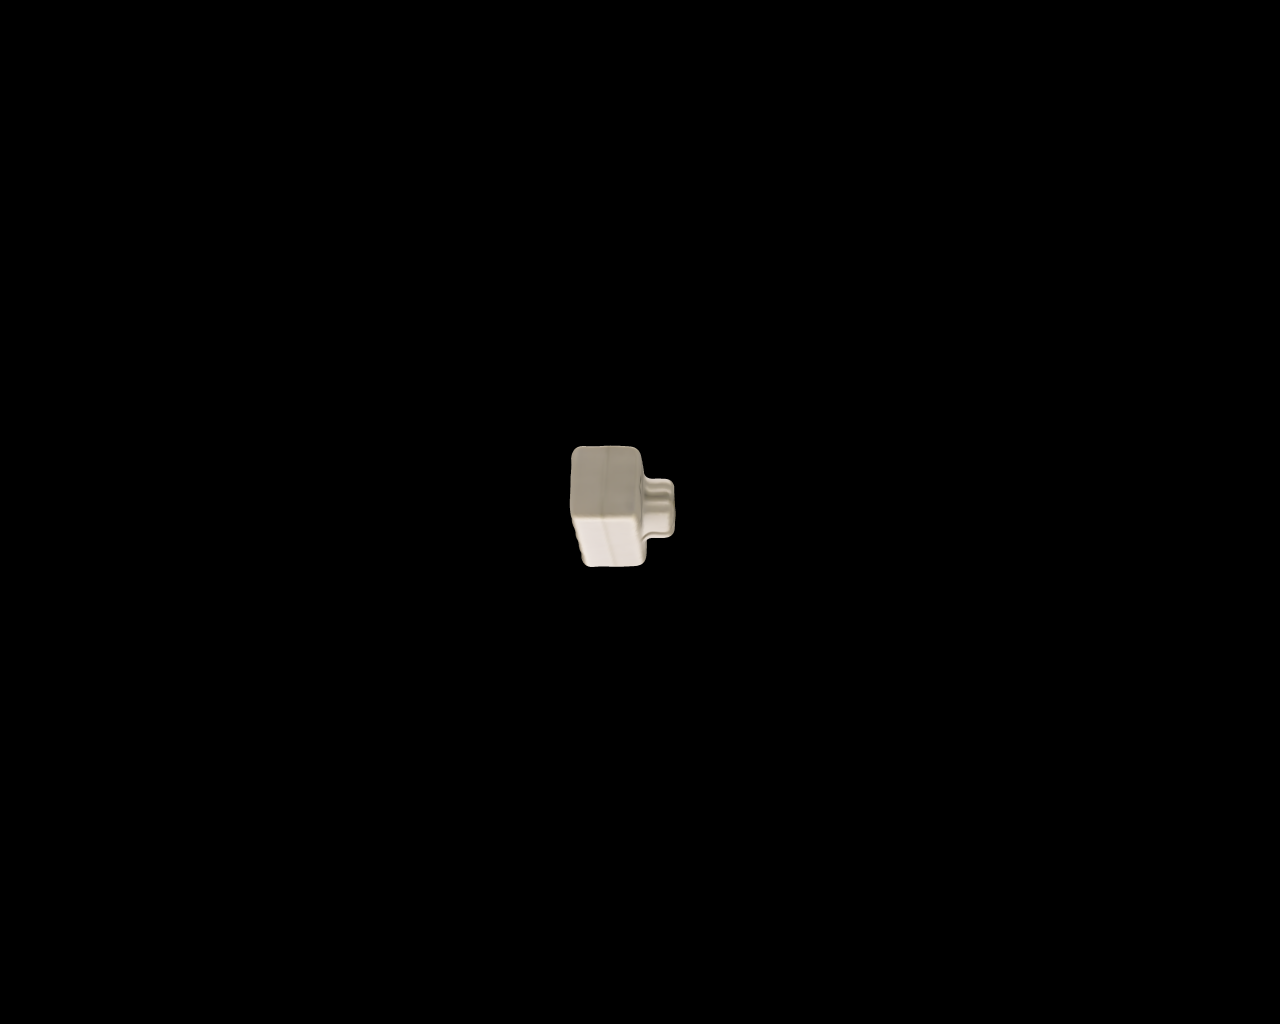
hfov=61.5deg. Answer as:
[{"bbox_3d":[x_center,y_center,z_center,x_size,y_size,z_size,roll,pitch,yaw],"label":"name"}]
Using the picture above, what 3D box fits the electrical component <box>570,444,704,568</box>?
[{"bbox_3d":[0.001,-0.003,0.650,0.076,0.047,0.083,-1,-23,3],"label":"electrical component"}]
